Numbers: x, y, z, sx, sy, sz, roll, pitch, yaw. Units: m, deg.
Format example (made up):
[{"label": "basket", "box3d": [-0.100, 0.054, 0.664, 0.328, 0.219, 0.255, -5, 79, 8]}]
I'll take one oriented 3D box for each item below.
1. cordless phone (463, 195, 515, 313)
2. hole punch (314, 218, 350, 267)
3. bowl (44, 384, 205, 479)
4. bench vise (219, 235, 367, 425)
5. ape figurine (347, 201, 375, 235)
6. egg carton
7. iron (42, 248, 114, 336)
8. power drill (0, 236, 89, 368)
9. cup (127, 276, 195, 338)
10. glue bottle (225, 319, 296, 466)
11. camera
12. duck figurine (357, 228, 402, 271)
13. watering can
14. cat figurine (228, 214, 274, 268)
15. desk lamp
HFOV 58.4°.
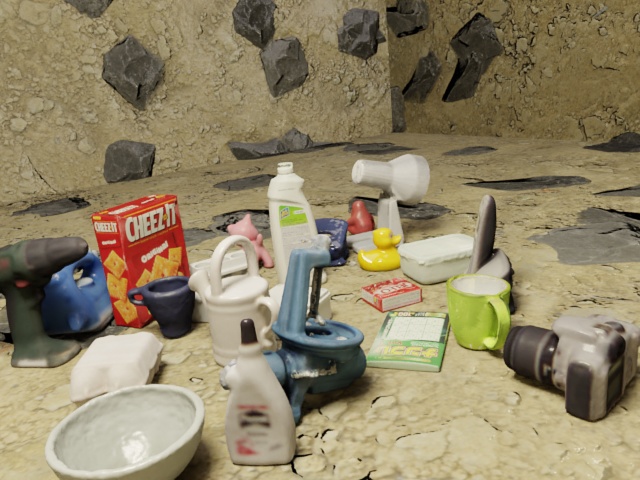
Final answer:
[{"label": "cordless phone", "box3d": [0.283, 0.023, 0.981, 0.094, 0.185, 0.147, -3, 17, 8]}, {"label": "hole punch", "box3d": [0.012, 0.005, 1.295, 0.108, 0.091, 0.101, -1, 17, 16]}, {"label": "bowl", "box3d": [-0.204, 0.231, 0.627, 0.167, 0.075, 0.167, -5, 16, 2]}, {"label": "bench vise", "box3d": [-0.023, 0.114, 0.711, 0.121, 0.220, 0.208, 5, 20, 32]}, {"label": "ape figurine", "box3d": [0.104, -0.057, 1.471, 0.078, 0.092, 0.076, -7, 17, -6]}, {"label": "egg carton", "box3d": [-0.286, 0.186, 0.815, 0.107, 0.069, 0.150, -6, 16, -2]}, {"label": "iron", "box3d": [-0.454, 0.083, 1.086, 0.118, 0.141, 0.258, -5, 17, 2]}, {"label": "power drill", "box3d": [-0.459, 0.097, 0.924, 0.229, 0.208, 0.076, -2, 17, 11]}, {"label": "cup", "box3d": [-0.268, 0.120, 0.986, 0.117, 0.095, 0.091, -5, 17, 0]}, {"label": "glue bottle", "box3d": [-0.072, 0.166, 0.631, 0.078, 0.173, 0.037, -4, 17, 4]}, {"label": "camera", "box3d": [0.317, 0.139, 0.730, 0.143, 0.101, 0.136, -20, 22, -41]}, {"label": "duck figurine", "box3d": [0.131, 0.017, 1.227, 0.104, 0.086, 0.077, -7, 17, -5]}, {"label": "watering can", "box3d": [-0.133, 0.088, 0.878, 0.172, 0.194, 0.101, 0, 17, 16]}, {"label": "cat figurine", "box3d": [-0.162, 0.001, 1.314, 0.067, 0.118, 0.127, -15, 19, -30]}, {"label": "desk lamp", "box3d": [0.157, -0.093, 1.362, 0.204, 0.214, 0.117, -12, 18, -21]}]
